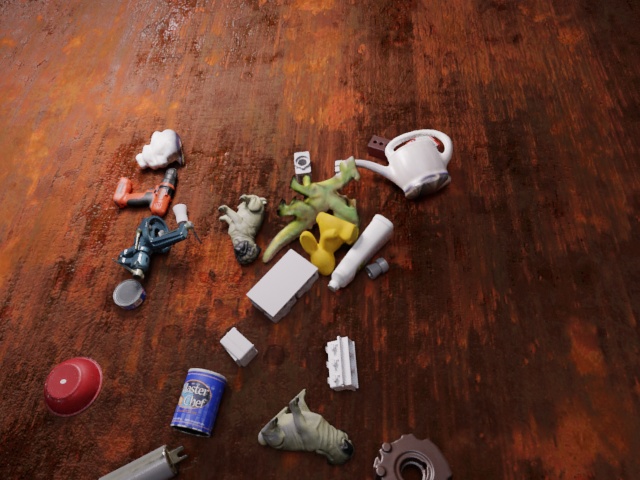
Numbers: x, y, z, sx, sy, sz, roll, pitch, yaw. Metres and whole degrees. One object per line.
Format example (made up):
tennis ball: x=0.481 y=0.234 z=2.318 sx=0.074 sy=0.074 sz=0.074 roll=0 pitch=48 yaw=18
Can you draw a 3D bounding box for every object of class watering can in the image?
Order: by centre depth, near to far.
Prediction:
watering can: x=0.267 y=-0.227 z=1.632 sx=0.348 sy=0.102 sz=0.228 roll=-21 pitch=66 yaw=0

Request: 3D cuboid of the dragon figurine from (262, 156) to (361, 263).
dragon figurine: x=0.005 y=-0.080 z=1.584 sx=0.243 sy=0.120 sz=0.414 roll=19 pitch=77 yaw=11

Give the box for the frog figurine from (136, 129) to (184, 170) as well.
frog figurine: x=-0.557 y=-0.312 z=1.782 sx=0.160 sy=0.121 sz=0.139 roll=-10 pitch=75 yaw=-13
